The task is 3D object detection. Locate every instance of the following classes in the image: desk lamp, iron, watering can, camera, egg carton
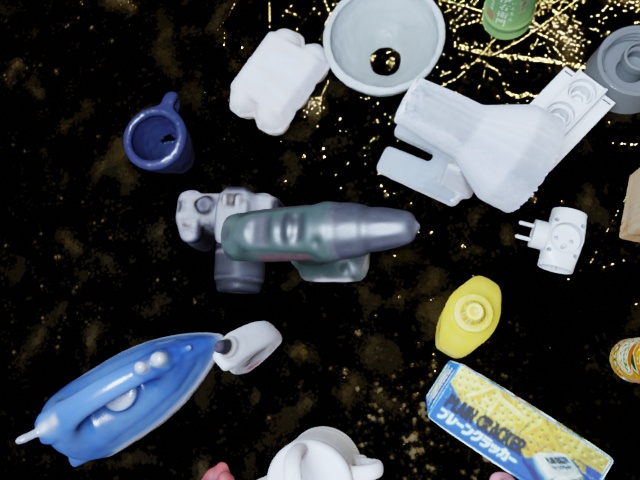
[{"bbox_3d":[0.169,-0.110,0.693,0.203,0.214,0.118,25,84,13],"label":"desk lamp"},{"bbox_3d":[-0.254,0.192,0.743,0.258,0.141,0.118,-34,76,2],"label":"iron"},{"bbox_3d":[-0.017,0.283,0.659,0.173,0.194,0.101,-35,76,2],"label":"watering can"},{"bbox_3d":[-0.125,0.002,0.779,0.143,0.101,0.137,0,79,10],"label":"camera"},{"bbox_3d":[-0.058,-0.229,0.828,0.107,0.069,0.150,33,86,14],"label":"egg carton"}]

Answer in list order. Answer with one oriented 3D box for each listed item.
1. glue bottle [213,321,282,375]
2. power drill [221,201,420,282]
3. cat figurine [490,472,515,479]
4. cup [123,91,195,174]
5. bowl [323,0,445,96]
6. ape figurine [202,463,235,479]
[{"bbox_3d":[-0.099,0.134,0.712,0.037,0.173,0.078,44,89,15],"label":"glue bottle"},{"bbox_3d":[0.006,0.003,0.701,0.229,0.208,0.075,-2,79,9],"label":"power drill"},{"bbox_3d":[0.176,0.322,0.659,0.127,0.118,0.067,-17,77,6],"label":"cat figurine"},{"bbox_3d":[-0.216,-0.145,0.825,0.091,0.095,0.118,14,82,12],"label":"cup"},{"bbox_3d":[0.091,-0.271,0.808,0.167,0.075,0.167,-2,79,9],"label":"bowl"},{"bbox_3d":[-0.149,0.330,0.725,0.077,0.092,0.076,-4,79,9],"label":"ape figurine"}]
